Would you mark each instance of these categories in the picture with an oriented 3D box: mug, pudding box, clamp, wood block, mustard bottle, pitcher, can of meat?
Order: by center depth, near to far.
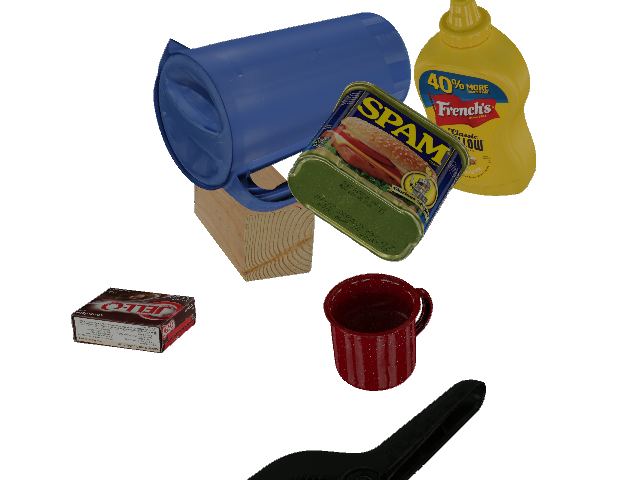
[{"bbox_3d":[0.030,0.149,0.637,0.210,0.036,0.164,-7,30,-1],"label":"clamp"},{"bbox_3d":[0.038,-0.046,0.720,0.102,0.083,0.058,33,-40,1],"label":"can of meat"},{"bbox_3d":[0.128,-0.124,0.894,0.096,0.058,0.191,16,-37,27],"label":"mustard bottle"},{"bbox_3d":[-0.026,-0.137,1.043,0.242,0.149,0.145,-23,33,-32],"label":"pitcher"},{"bbox_3d":[0.062,0.087,1.049,0.117,0.081,0.093,-27,42,-26],"label":"mug"},{"bbox_3d":[-0.209,0.089,1.203,0.114,0.039,0.090,3,17,18],"label":"pudding box"},{"bbox_3d":[-0.089,-0.037,1.363,0.090,0.090,0.206,-8,27,-22],"label":"wood block"}]
